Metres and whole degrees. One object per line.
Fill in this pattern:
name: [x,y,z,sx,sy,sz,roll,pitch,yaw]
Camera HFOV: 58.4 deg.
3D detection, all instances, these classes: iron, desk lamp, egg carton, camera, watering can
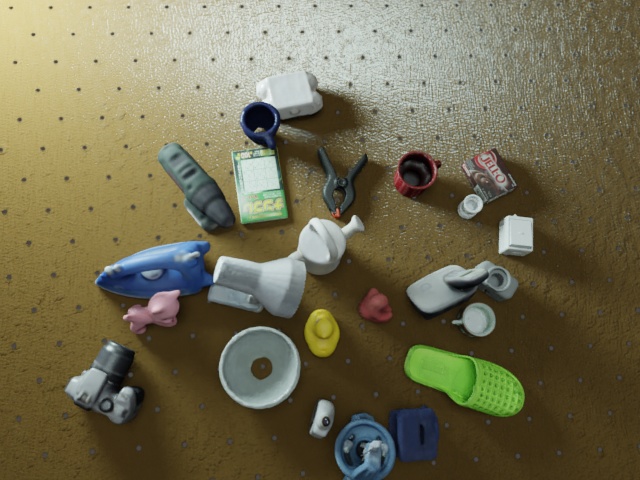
iron: [-0.358,0.061,1.203,0.258,0.141,0.118,-9,77,-7]
desk lamp: [-0.134,0.091,1.176,0.203,0.213,0.118,12,75,-1]
egg carton: [-0.072,-0.341,1.362,0.150,0.069,0.107,-13,77,-8]
camera: [-0.423,0.284,1.163,0.143,0.101,0.137,26,76,2]
watering can: [0.010,0.002,1.220,0.101,0.194,0.173,39,76,6]

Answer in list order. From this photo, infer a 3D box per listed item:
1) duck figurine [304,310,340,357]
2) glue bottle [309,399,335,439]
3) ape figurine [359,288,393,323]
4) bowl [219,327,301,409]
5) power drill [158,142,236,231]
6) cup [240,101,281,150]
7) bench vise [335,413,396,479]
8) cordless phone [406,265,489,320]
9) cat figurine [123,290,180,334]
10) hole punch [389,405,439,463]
duck figurine: [0.006,0.197,1.227,0.077,0.086,0.104,-1,76,-5]
glue bottle: [0.006,0.360,1.141,0.037,0.173,0.078,18,75,1]
ape figurine: [0.125,0.141,1.247,0.076,0.092,0.078,-9,77,-6]
bowl: [-0.125,0.269,1.204,0.167,0.074,0.167,1,76,-4]
power drill: [-0.249,-0.094,1.215,0.076,0.208,0.229,-40,82,-12]
cup: [-0.130,-0.248,1.322,0.092,0.095,0.117,-25,79,-10]
bench vise: [0.098,0.446,1.103,0.121,0.219,0.207,-11,77,-7]
cordless phone: [0.274,0.101,1.221,0.148,0.185,0.094,-28,80,-10]
cat figurine: [-0.345,0.149,1.194,0.128,0.117,0.067,-15,78,-8]
hole punch: [0.199,0.401,1.189,0.101,0.091,0.109,0,76,-5]
